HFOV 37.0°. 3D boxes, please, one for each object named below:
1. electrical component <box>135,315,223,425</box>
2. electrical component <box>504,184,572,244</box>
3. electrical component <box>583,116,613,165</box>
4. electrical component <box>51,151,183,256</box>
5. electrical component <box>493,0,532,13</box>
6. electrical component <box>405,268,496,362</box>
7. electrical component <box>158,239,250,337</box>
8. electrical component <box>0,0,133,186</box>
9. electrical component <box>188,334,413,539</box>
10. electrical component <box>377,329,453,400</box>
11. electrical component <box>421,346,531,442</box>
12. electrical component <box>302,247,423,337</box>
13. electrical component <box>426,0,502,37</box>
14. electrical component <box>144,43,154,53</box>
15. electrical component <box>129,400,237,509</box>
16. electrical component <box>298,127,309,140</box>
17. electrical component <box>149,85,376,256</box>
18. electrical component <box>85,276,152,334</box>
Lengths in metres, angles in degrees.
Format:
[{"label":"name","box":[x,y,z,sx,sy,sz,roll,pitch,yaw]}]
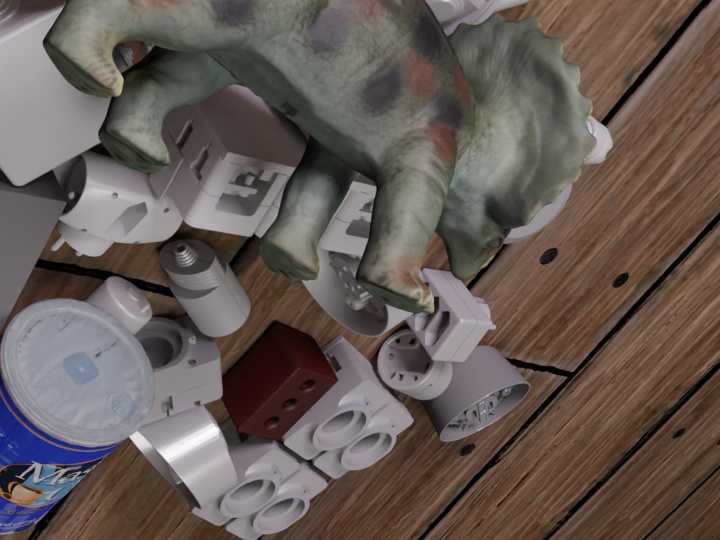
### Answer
[{"label":"electrical component","box":[-0.151,0.073,0.790,0.089,0.050,0.055,-18,140,-20]},{"label":"electrical component","box":[0.120,-0.064,0.839,0.080,0.051,0.080,-20,140,-18]},{"label":"electrical component","box":[0.171,-0.107,0.844,0.035,0.035,0.061,-46,138,16]},{"label":"electrical component","box":[-0.162,-0.035,0.671,0.079,0.043,0.077,-42,147,26]},{"label":"electrical component","box":[0.108,-0.192,0.701,0.065,0.044,0.044,-19,140,-12]},{"label":"electrical component","box":[0.084,0.040,0.913,0.077,0.065,0.047,7,126,-41]},{"label":"electrical component","box":[-0.111,0.008,0.755,0.043,0.043,0.081,-30,142,-5]},{"label":"electrical component","box":[-0.174,-0.107,0.581,0.100,0.048,0.099,-30,142,-5]},{"label":"electrical component","box":[-0.055,0.154,0.939,0.186,0.060,0.105,-37,142,4]},{"label":"electrical component","box":[0.050,0.085,0.947,0.055,0.055,0.047,-40,146,8]},{"label":"electrical component","box":[0.109,0.121,1.019,0.099,0.064,0.099,-20,140,-18]},{"label":"electrical component","box":[0.000,0.000,0.787,0.064,0.099,0.099,-26,142,-20]},{"label":"electrical component","box":[0.047,-0.179,0.640,0.080,0.080,0.051,-46,136,15]},{"label":"electrical component","box":[-0.090,-0.137,0.603,0.055,0.048,0.066,-40,153,-21]},{"label":"electrical component","box":[-0.140,0.138,0.834,0.064,0.099,0.099,-27,142,-19]},{"label":"electrical component","box":[-0.011,-0.104,0.679,0.079,0.077,0.044,10,124,-43]},{"label":"electrical component","box":[-0.053,-0.062,0.684,0.150,0.089,0.061,9,125,-42]},{"label":"electrical component","box":[-0.179,0.039,0.741,0.078,0.040,0.040,-42,142,15]}]
